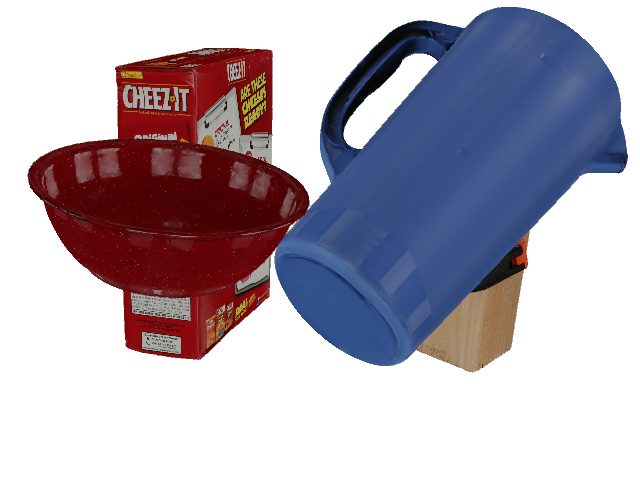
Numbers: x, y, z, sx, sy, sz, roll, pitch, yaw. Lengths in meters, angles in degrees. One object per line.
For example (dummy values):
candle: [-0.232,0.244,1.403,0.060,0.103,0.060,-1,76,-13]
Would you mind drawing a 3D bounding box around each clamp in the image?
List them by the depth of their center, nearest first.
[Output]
clamp: [0.101,0.029,0.977,0.172,0.039,0.120,-6,37,18]

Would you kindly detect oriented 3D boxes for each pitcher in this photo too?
pitcher: [0.075,-0.041,0.712,0.242,0.145,0.149,-46,29,-25]

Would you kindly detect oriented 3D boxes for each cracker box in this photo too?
cracker box: [-0.094,-0.036,0.829,0.072,0.214,0.164,5,15,16]

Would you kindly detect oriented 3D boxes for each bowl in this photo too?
bowl: [-0.090,-0.010,0.625,0.162,0.055,0.162,7,21,-3]

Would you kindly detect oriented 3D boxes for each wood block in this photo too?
wood block: [0.166,0.026,1.174,0.090,0.206,0.090,19,25,34]
